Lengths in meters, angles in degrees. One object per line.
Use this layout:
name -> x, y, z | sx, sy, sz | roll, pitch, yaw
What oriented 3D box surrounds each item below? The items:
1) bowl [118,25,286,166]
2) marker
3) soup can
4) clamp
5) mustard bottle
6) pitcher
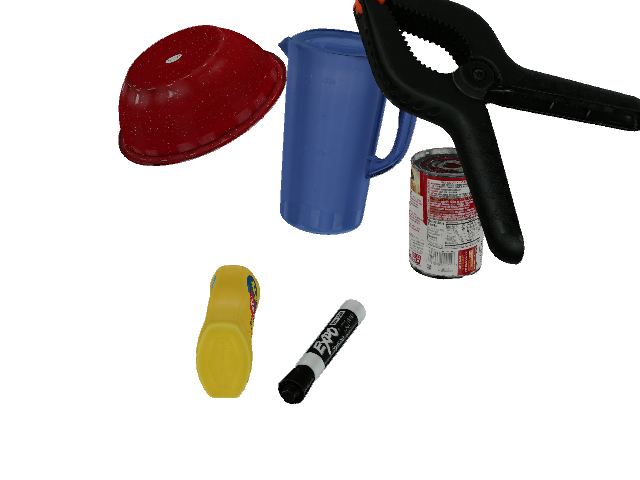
bowl -> -0.113, -0.135, 0.911 | 0.162, 0.055, 0.162 | -17, 38, 14
marker -> 0.002, 0.075, 0.724 | 0.020, 0.020, 0.121 | 0, 24, 24
soup can -> 0.114, -0.024, 0.957 | 0.068, 0.102, 0.068 | -1, 24, 0
clamp -> 0.098, -0.091, 0.701 | 0.210, 0.164, 0.036 | 37, -29, 6
mustard bottle -> -0.098, 0.082, 1.172 | 0.058, 0.096, 0.191 | 0, 27, 0
pitcher -> 0.024, -0.132, 1.325 | 0.144, 0.243, 0.149 | -3, 25, -22
